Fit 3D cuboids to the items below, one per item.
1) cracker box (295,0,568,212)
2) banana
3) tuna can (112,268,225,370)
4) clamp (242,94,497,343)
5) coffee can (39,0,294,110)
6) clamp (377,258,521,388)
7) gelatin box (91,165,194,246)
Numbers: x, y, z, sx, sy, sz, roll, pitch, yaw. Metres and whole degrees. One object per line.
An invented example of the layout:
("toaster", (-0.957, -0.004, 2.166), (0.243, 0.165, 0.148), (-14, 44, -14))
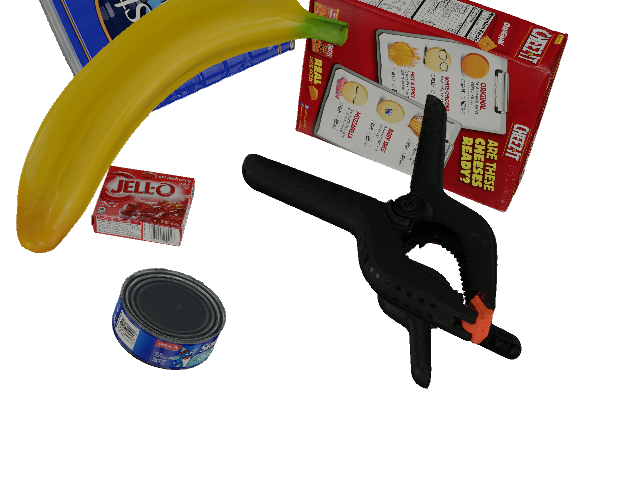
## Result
("cracker box", (0.092, -0.138, 0.946), (0.214, 0.164, 0.072), (22, 49, 12))
("banana", (-0.078, -0.074, 0.511), (0.070, 0.197, 0.037), (41, -23, 25))
("tuna can", (-0.120, 0.062, 0.844), (0.086, 0.034, 0.086), (18, 32, -12))
("clamp", (0.048, -0.013, 0.734), (0.164, 0.210, 0.036), (-16, -38, -13))
("coffee can", (-0.101, -0.146, 0.710), (0.140, 0.103, 0.103), (-25, 2, -5))
("clamp", (0.119, 0.073, 1.065), (0.120, 0.039, 0.171), (-3, 44, -23))
("gelatin box", (-0.175, -0.036, 1.061), (0.089, 0.073, 0.030), (9, -44, -1))
